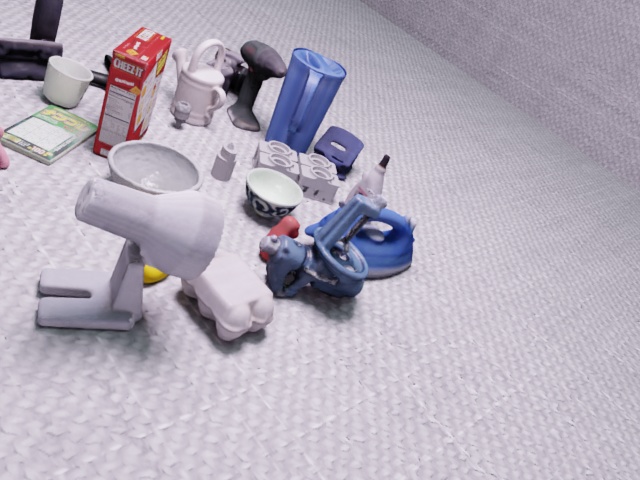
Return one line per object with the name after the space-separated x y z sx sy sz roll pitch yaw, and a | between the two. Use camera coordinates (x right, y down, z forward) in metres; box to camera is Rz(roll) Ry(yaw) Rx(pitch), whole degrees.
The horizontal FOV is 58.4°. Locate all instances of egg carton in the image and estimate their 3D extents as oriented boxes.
-0.142 0.084 0.883 0.107 0.069 0.150 -16 52 -47 | egg carton

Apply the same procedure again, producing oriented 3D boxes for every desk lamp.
-0.251 0.018 0.762 0.204 0.213 0.117 6 37 -29 | desk lamp

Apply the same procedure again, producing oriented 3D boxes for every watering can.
-0.278 -0.374 1.314 0.173 0.194 0.101 28 32 3 | watering can

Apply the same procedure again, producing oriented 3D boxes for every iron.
0.109 -0.011 1.129 0.259 0.141 0.118 4 39 -32 | iron

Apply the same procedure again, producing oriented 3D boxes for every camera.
-0.227 -0.441 1.533 0.137 0.100 0.143 25 32 -2 | camera

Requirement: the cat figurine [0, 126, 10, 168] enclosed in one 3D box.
-0.560 -0.183 0.913 0.128 0.117 0.067 28 32 1 | cat figurine

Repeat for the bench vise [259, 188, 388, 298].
0.015 0.011 0.957 0.208 0.219 0.121 -4 43 -39 | bench vise

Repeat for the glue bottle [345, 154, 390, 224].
0.109 -0.113 1.244 0.037 0.173 0.078 -9 46 -43 | glue bottle

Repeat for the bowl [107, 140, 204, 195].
-0.299 -0.106 1.032 0.168 0.074 0.167 19 33 -13 | bowl

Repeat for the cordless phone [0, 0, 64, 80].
-0.600 -0.430 1.170 0.094 0.185 0.148 43 36 24 | cordless phone

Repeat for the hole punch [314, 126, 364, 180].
0.044 -0.219 1.423 0.108 0.091 0.101 31 32 6 | hole punch

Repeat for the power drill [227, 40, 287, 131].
-0.154 -0.379 1.397 0.076 0.208 0.229 4 39 -31 | power drill

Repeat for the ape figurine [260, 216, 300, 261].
-0.064 -0.002 1.039 0.076 0.092 0.077 12 35 -22 | ape figurine

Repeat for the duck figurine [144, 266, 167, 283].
-0.258 0.009 0.888 0.077 0.086 0.104 26 32 0 | duck figurine
